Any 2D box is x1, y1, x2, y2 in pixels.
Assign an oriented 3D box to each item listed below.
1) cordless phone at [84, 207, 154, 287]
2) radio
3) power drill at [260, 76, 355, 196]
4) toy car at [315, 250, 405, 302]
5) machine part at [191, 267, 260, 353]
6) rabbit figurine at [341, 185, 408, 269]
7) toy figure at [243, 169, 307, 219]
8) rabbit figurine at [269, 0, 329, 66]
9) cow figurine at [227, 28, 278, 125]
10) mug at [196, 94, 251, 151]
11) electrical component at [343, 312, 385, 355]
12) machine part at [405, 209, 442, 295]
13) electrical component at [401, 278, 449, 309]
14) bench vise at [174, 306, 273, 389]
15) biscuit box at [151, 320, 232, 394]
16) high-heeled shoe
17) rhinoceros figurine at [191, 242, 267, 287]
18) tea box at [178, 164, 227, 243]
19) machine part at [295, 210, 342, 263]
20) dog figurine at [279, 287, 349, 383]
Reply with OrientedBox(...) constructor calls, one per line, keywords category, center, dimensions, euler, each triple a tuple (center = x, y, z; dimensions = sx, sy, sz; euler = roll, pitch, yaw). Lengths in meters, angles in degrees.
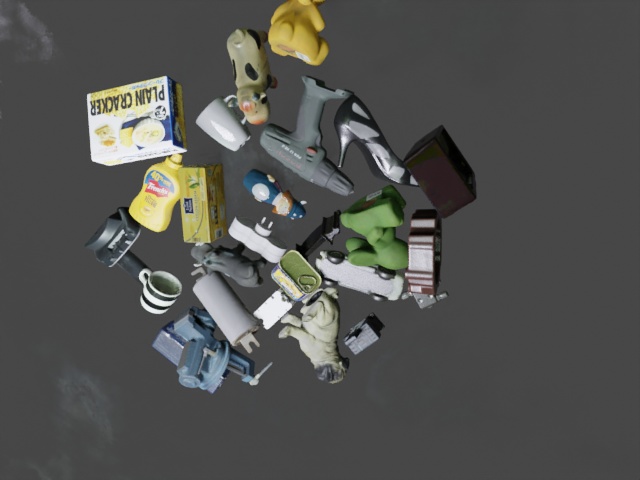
OrientedBox(category="cordless phone", center=(-0.462, 0.025, 1.319), dimensions=(0.184, 0.089, 0.146), euler=(43, 109, -10))
OrientedBox(category="radio", center=(0.229, -0.132, 1.001), dimensions=(0.073, 0.229, 0.131), euler=(-34, 96, 24))
OrientedBox(category="power drill", center=(0.001, -0.225, 1.129), dimensions=(0.232, 0.086, 0.207), euler=(25, 115, 9))
OrientedBox(category="toy car", center=(0.085, 0.077, 1.181), dimensions=(0.202, 0.056, 0.073), euler=(17, 113, 12))
OrientedBox(category="machine part", center=(-0.218, 0.157, 1.250), dimensions=(0.079, 0.079, 0.243), euler=(-47, 70, 20))
OrientedBox(category="rabbit figurine", center=(0.127, -0.001, 1.121), dimensions=(0.159, 0.121, 0.170), euler=(-26, 109, 13))
OrientedBox(category="toy figure", center=(-0.100, -0.095, 1.193), dimensions=(0.154, 0.058, 0.064), euler=(37, 148, 3))
OrientedBox(category="rabbit figurine", center=(-0.039, -0.456, 1.055), dimensions=(0.122, 0.162, 0.173), euler=(26, 91, 21))
OrientedBox(category="cow figurine", center=(-0.142, -0.337, 1.110), dimensions=(0.086, 0.127, 0.194), euler=(-8, 98, 20))
OrientedBox(category="mug", center=(-0.196, -0.256, 1.174), dimensions=(0.109, 0.081, 0.107), euler=(-41, 101, 15))
OrientedBox(category="electrical component", center=(0.093, 0.210, 1.176), dimensions=(0.075, 0.119, 0.048), euler=(-40, 90, 17))
OrientedBox(category="machine part", center=(0.211, 0.022, 1.075), dimensions=(0.056, 0.179, 0.179), euler=(3, 103, 18))
OrientedBox(category="electrical component", center=(0.227, 0.118, 1.168), dimensions=(0.094, 0.021, 0.063), euler=(-27, 95, 19))
OrientedBox(category="bench vise", center=(-0.240, 0.266, 1.272), dimensions=(0.240, 0.224, 0.129), euler=(36, 117, -27))
OrientedBox(category="biscuit box", center=(-0.319, 0.290, 1.339), dimensions=(0.203, 0.059, 0.062), euler=(38, 111, 4))
OrientedBox(category="high-heeled shoe", center=(0.139, -0.191, 1.077), dimensions=(0.249, 0.086, 0.145), euler=(12, 97, -19))
OrientedBox(category="rhinoceros figurine", center=(-0.211, 0.055, 1.226), dimensions=(0.191, 0.112, 0.073), euler=(23, 114, 29))
OrientedBox(category="tea box", center=(-0.264, -0.085, 1.217), dimensions=(0.068, 0.098, 0.169), euler=(1, 101, 15))
OrientedBox(category="machine part", center=(-0.002, -0.004, 1.182), dimensions=(0.039, 0.084, 0.139), euler=(31, 125, -26))
OrientedBox(category="dog figurine", center=(0.023, 0.217, 1.219), dimensions=(0.172, 0.121, 0.190), euler=(-40, 104, 23))
